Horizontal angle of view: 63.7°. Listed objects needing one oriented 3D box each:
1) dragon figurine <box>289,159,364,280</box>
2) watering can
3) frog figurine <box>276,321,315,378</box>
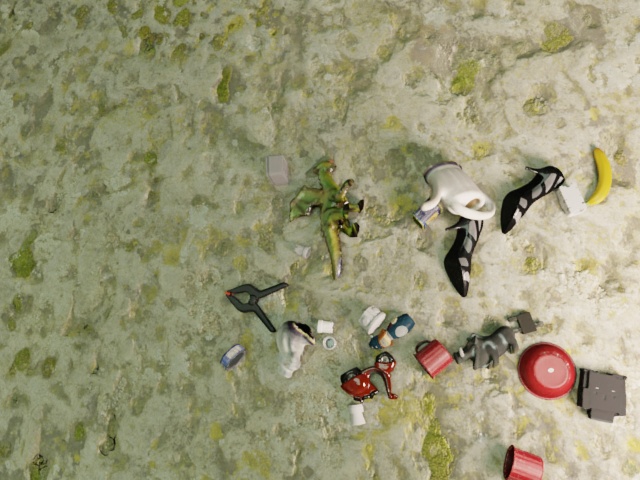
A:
[{"bbox_3d":[0.005,-0.086,1.711,0.243,0.120,0.415,7,74,31],"label":"dragon figurine"},{"bbox_3d":[0.388,-0.149,1.555,0.102,0.347,0.229,-59,44,33],"label":"watering can"},{"bbox_3d":[-0.098,0.336,1.594,0.159,0.121,0.139,-52,39,5],"label":"frog figurine"}]
